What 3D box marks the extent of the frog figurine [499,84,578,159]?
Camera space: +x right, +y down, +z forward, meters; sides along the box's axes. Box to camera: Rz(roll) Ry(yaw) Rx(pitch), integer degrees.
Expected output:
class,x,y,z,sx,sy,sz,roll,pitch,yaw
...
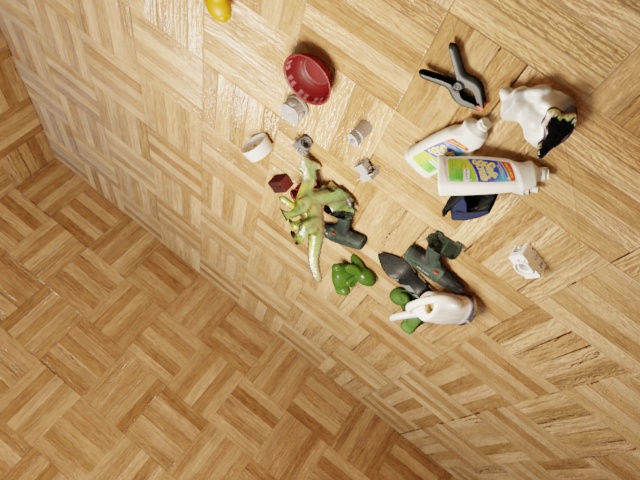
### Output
class,x,y,z,sx,sy,sz,roll,pitch,yaw
frog figurine,0.456,-0.269,1.090,0.122,0.163,0.134,-28,-45,3

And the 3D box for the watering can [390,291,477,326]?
class,x,y,z,sx,sy,sz,roll,pitch,yaw
watering can,0.394,0.242,1.782,0.224,0.106,0.342,8,-21,-15

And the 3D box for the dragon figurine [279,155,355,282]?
class,x,y,z,sx,sy,sz,roll,pitch,yaw
dragon figurine,0.005,-0.088,1.741,0.243,0.409,0.122,-25,3,0
